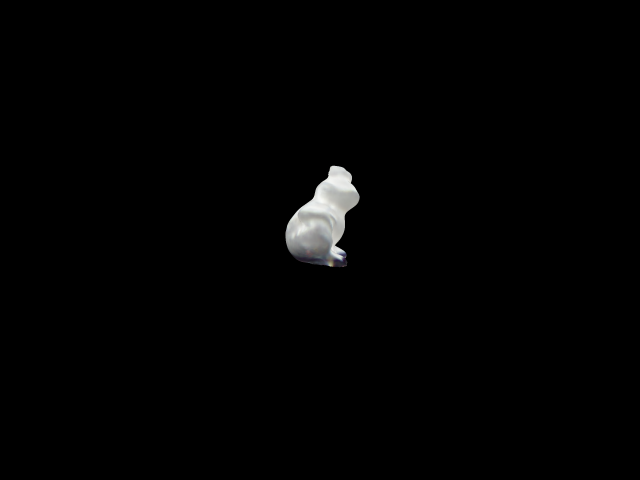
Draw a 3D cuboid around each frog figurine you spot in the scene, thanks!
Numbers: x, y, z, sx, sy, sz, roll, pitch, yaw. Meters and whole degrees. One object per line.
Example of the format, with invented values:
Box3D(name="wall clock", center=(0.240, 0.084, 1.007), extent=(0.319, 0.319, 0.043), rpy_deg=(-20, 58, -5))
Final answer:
Box3D(name="frog figurine", center=(0.003, -0.043, 0.850), extent=(0.122, 0.159, 0.138), rpy_deg=(2, 5, 20))
